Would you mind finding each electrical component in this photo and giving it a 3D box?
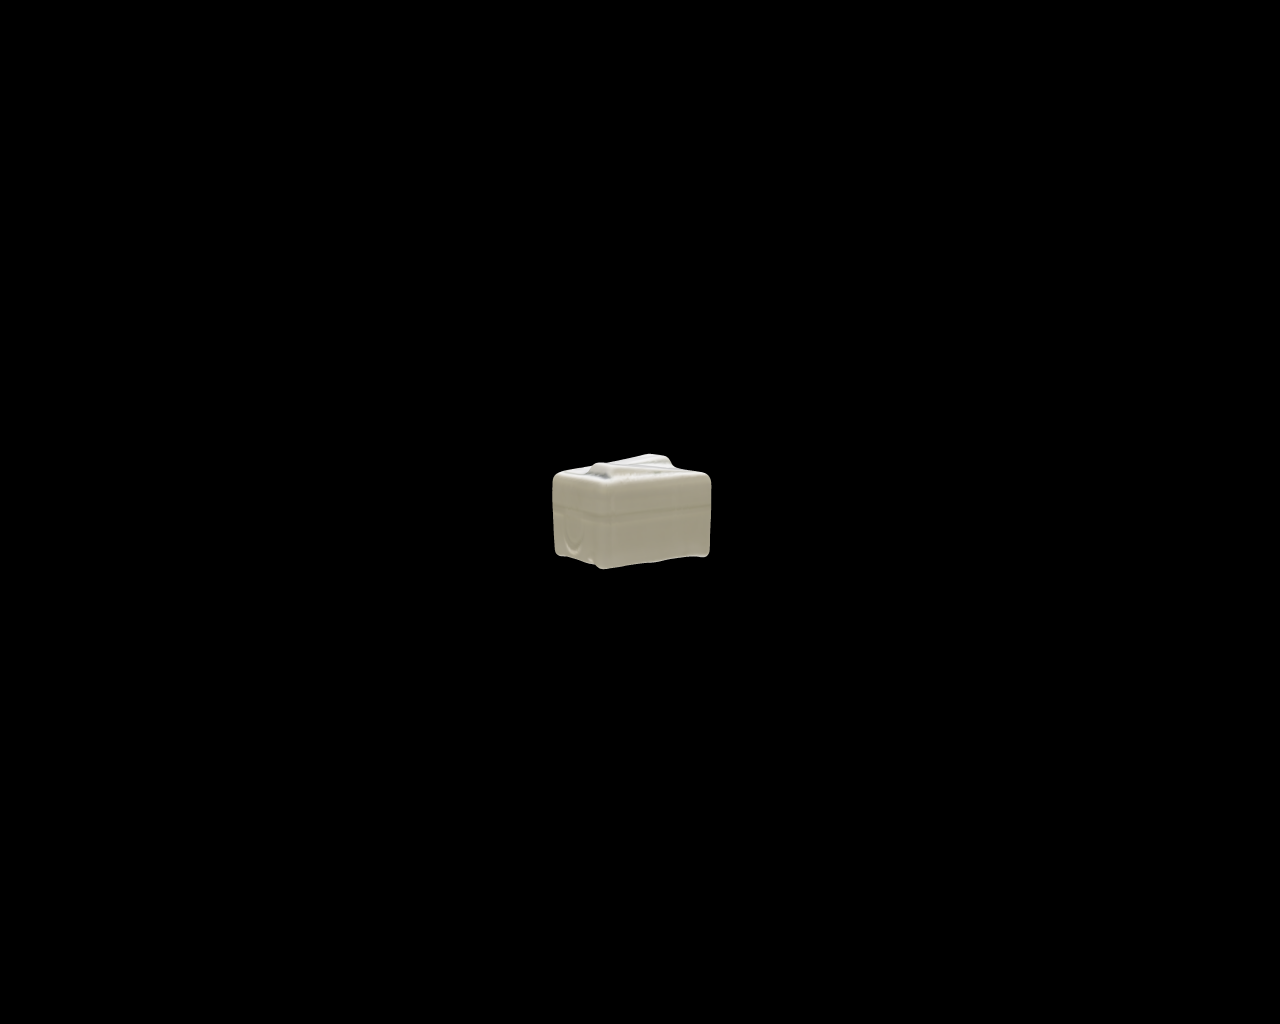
[{"bbox_3d":[0.001,-0.003,0.650,0.096,0.061,0.062,-6,11,-32],"label":"electrical component"}]
